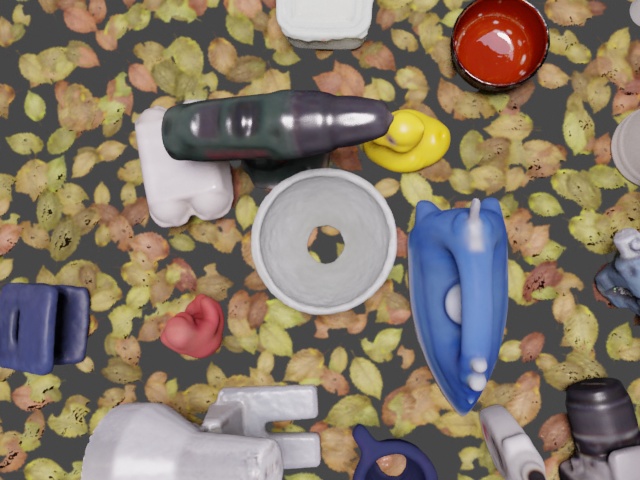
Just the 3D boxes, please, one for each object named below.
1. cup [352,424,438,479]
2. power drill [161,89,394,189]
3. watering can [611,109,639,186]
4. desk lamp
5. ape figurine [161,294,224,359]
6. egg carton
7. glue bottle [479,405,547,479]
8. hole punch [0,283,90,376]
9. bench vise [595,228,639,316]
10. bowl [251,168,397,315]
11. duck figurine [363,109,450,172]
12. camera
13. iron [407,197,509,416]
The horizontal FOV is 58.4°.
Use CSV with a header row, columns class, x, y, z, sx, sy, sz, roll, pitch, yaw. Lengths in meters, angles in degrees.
class,x,y,z,sx,sy,sz,roll,pitch,yaw
cup,0.074,0.252,0.647,0.091,0.095,0.118,-37,85,1
power drill,-0.041,-0.108,0.619,0.229,0.208,0.076,-1,86,3
watering can,0.398,-0.110,0.602,0.101,0.194,0.173,-2,86,3
desk lamp,-0.108,0.218,0.600,0.203,0.213,0.118,-5,86,3
ape figurine,-0.153,0.105,0.671,0.078,0.092,0.076,-18,85,2
egg carton,-0.163,-0.094,0.695,0.107,0.069,0.150,-12,86,3
glue bottle,0.209,0.229,0.602,0.037,0.173,0.078,-21,85,2
hole punch,-0.341,0.105,0.682,0.101,0.091,0.109,1,86,4
bench vise,0.379,0.083,0.578,0.207,0.220,0.121,33,89,5
bowl,0.006,0.002,0.677,0.167,0.075,0.167,0,86,3
duck figurine,0.103,-0.123,0.674,0.104,0.086,0.077,1,86,4
camera,0.338,0.224,0.631,0.143,0.101,0.137,-13,86,2
iron,0.163,0.077,0.630,0.118,0.141,0.258,-3,86,3
